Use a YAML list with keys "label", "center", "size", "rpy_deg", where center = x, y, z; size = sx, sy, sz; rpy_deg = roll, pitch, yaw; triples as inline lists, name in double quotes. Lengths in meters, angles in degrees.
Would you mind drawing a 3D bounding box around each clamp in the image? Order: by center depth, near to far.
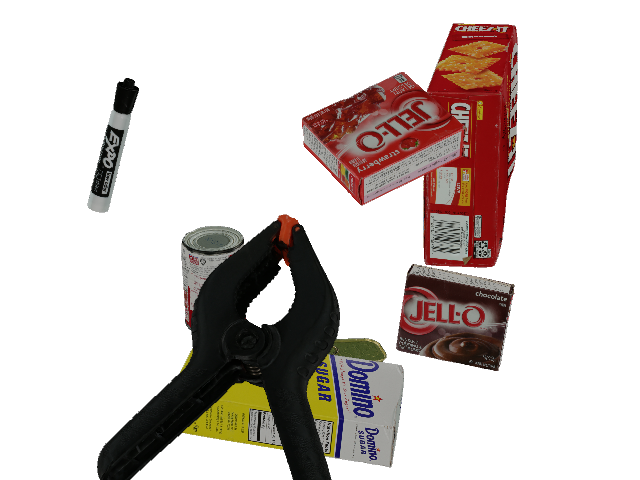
- label: "clamp"
  center: [-0.027, 0.067, 0.550]
  size: [0.120, 0.171, 0.039]
  rpy_deg: [19, -26, 12]

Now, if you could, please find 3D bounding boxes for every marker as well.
- label: "marker"
  center: [-0.177, -0.081, 0.911]
  size: [0.020, 0.121, 0.020]
  rpy_deg: [16, 23, -7]

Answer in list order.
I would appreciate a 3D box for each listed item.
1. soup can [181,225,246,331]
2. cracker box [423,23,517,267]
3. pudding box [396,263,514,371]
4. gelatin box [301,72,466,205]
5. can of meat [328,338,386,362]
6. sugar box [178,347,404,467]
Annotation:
- label: "soup can"
  center: [-0.116, 0.043, 1.162]
  size: [0.068, 0.102, 0.068]
  rpy_deg: [0, 25, 0]
- label: "cracker box"
  center: [0.143, -0.095, 0.989]
  size: [0.072, 0.164, 0.213]
  rpy_deg: [4, 27, 13]
- label: "pudding box"
  center: [0.141, 0.080, 1.125]
  size: [0.113, 0.090, 0.039]
  rpy_deg: [10, 22, 10]
- label: "gelatin box"
  center: [0.043, -0.072, 0.729]
  size: [0.089, 0.030, 0.073]
  rpy_deg: [-27, 52, -19]
- label: "can of meat"
  center: [0.027, 0.175, 1.359]
  size: [0.102, 0.084, 0.057]
  rpy_deg: [0, 24, -18]
- label: "sugar box"
  center: [-0.024, 0.125, 0.853]
  size: [0.176, 0.048, 0.093]
  rpy_deg: [5, 26, 7]
